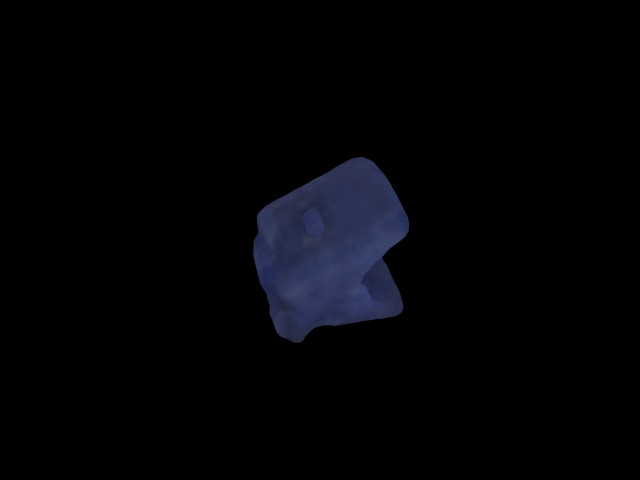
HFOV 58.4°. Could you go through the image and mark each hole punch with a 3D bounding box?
[{"bbox_3d":[0.004,0.001,0.400,0.101,0.091,0.108,-8,35,-11],"label":"hole punch"}]
